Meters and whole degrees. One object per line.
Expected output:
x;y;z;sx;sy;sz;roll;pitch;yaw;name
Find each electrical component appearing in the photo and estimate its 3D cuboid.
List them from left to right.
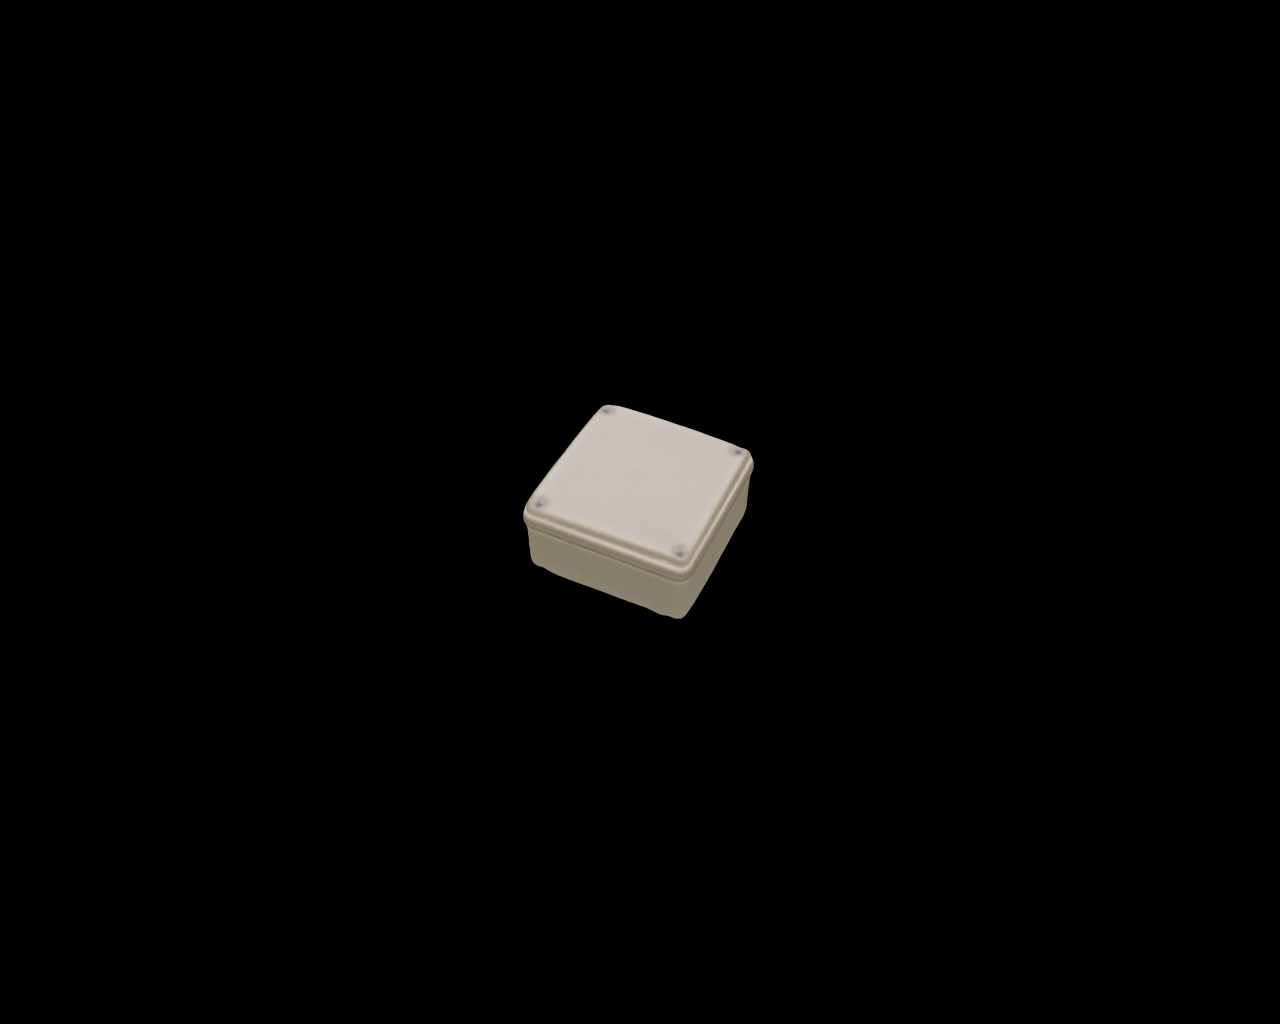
0.001;-0.003;0.650;0.109;0.056;0.109;20;50;17;electrical component
